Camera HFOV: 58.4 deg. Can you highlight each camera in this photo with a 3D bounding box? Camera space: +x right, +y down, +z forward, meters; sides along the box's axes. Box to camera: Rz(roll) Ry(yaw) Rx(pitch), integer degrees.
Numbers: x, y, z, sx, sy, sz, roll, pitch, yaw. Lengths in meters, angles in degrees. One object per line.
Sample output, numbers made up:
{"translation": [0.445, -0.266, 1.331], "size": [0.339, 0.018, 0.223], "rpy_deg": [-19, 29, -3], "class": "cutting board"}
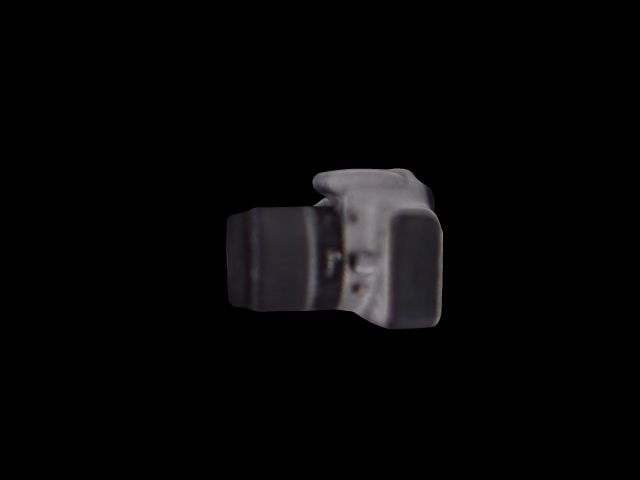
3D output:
{"translation": [0.004, 0.001, 0.400], "size": [0.137, 0.101, 0.143], "rpy_deg": [-1, 4, -11], "class": "camera"}
